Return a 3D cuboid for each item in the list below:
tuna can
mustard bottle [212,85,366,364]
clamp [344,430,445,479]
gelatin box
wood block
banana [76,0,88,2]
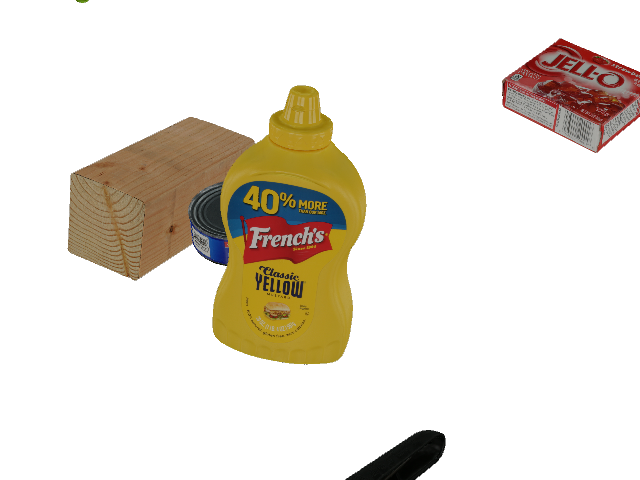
[{"bbox_3d":[-0.071,-0.015,0.927,0.086,0.034,0.086,-1,38,1],"label":"tuna can"},{"bbox_3d":[-0.019,-0.011,0.713,0.096,0.192,0.058,11,29,8],"label":"mustard bottle"},{"bbox_3d":[-0.004,0.178,0.646,0.210,0.036,0.164,-5,28,4],"label":"clamp"},{"bbox_3d":[0.192,-0.111,0.798,0.073,0.030,0.089,-36,52,-29],"label":"gelatin box"},{"bbox_3d":[-0.162,-0.050,1.118,0.090,0.091,0.205,21,30,20],"label":"wood block"},{"bbox_3d":[-0.239,-0.221,0.765,0.198,0.069,0.037,15,-37,16],"label":"banana"}]
